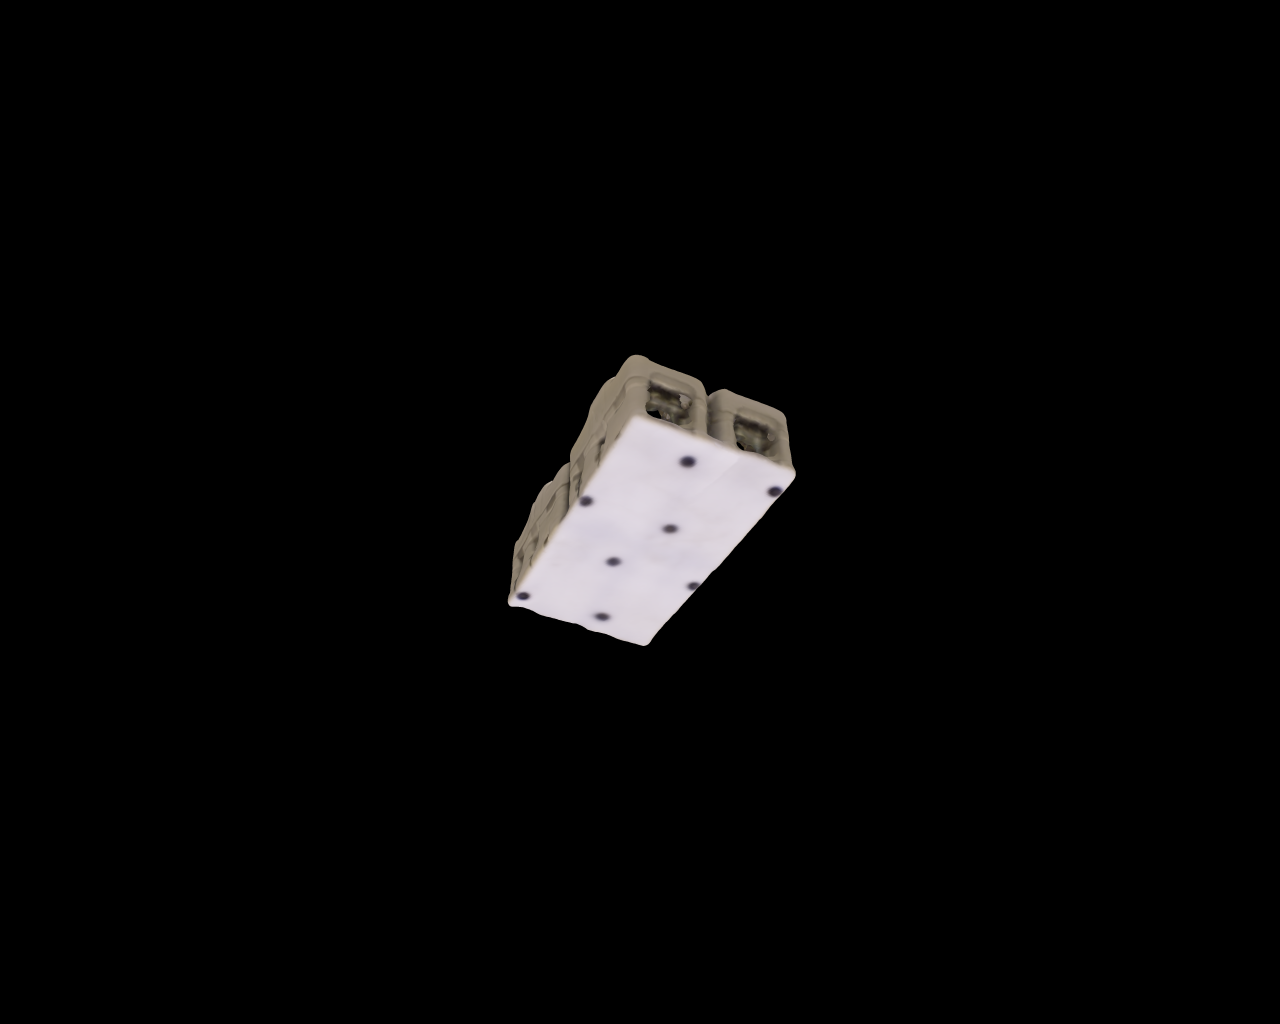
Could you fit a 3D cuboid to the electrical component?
[{"bbox_3d":[0.001,-0.003,0.650,0.105,0.060,0.186,19,-46,-19],"label":"electrical component"}]
